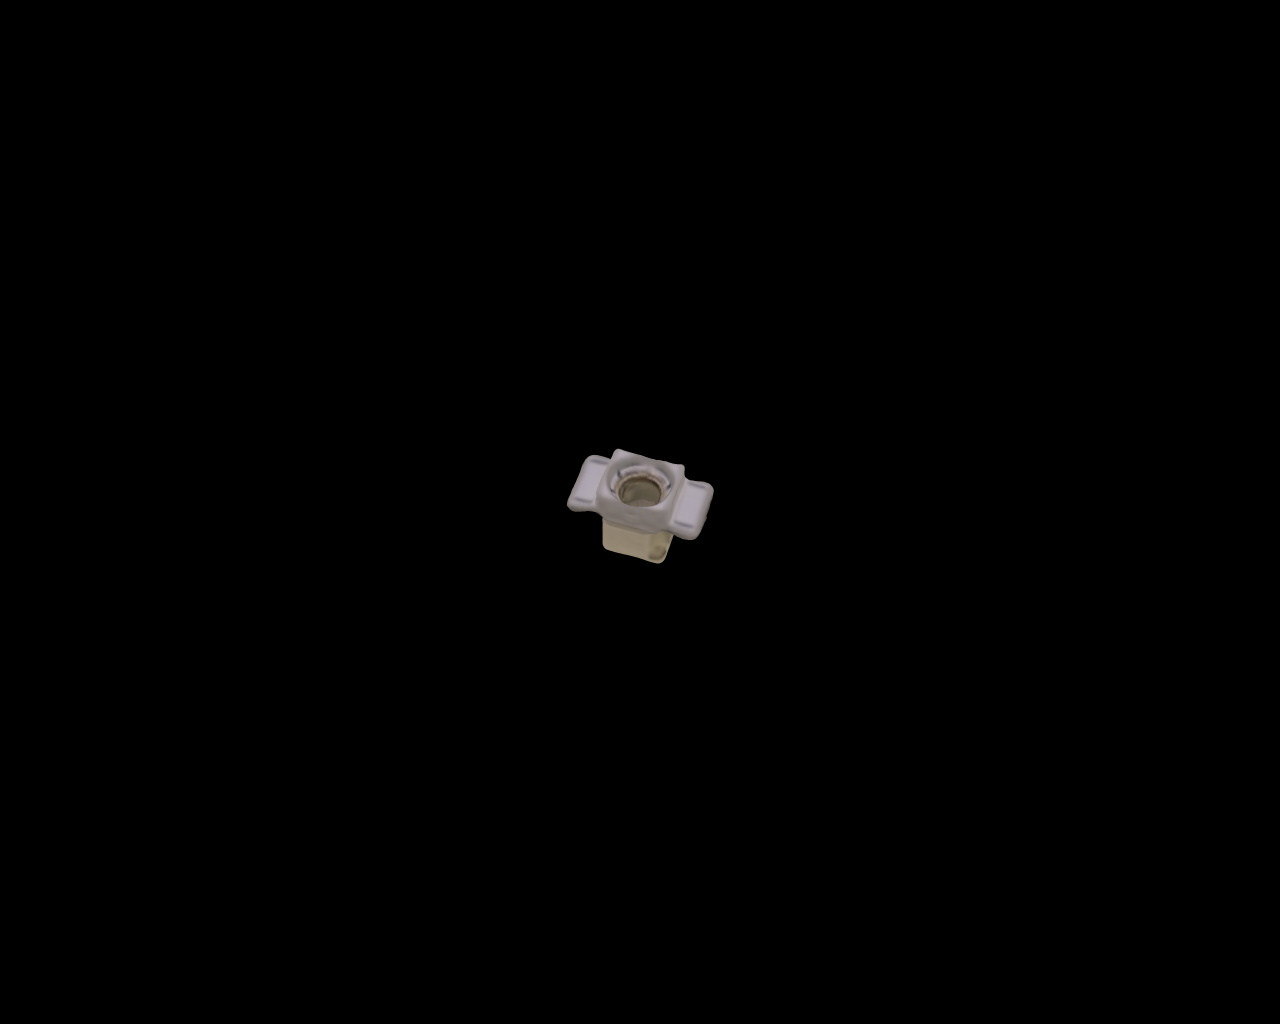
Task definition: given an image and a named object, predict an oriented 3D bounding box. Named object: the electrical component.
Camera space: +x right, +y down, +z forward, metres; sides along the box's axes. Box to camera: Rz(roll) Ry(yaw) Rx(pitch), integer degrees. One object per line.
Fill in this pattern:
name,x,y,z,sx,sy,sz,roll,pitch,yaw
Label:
electrical component,0.001,-0.003,0.650,0.081,0.042,0.063,15,-35,11
